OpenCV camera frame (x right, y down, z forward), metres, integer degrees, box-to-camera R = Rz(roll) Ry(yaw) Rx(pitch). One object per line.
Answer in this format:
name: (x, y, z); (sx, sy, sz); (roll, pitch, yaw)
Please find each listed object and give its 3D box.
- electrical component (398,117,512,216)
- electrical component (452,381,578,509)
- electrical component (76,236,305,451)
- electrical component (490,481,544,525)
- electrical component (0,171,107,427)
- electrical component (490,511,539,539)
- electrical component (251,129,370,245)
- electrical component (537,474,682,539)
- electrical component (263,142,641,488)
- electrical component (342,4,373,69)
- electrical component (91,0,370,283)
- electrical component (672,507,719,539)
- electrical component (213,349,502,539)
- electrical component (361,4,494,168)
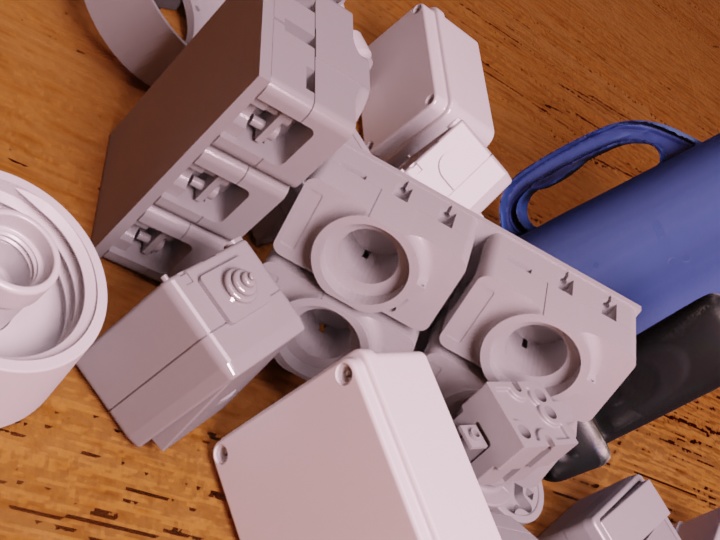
electrical component: (0.046, -0.045, 0.704); (0.062, 0.096, 0.061); (-44, 96, -25)
electrical component: (0.066, 0.085, 0.523); (0.066, 0.055, 0.048); (6, 46, -45)
electrical component: (-0.073, 0.033, 0.495); (0.061, 0.096, 0.062); (55, 35, 1)
electrical component: (0.070, 0.127, 0.618); (0.055, 0.047, 0.055); (29, 42, -30)
electrical component: (-0.159, 0.006, 0.452); (0.108, 0.060, 0.108); (29, 42, -30)
electrical component: (0.043, 0.157, 0.548); (0.047, 0.083, 0.076); (21, 8, -37)
electrical component: (-0.031, -0.064, 0.654); (0.096, 0.061, 0.061); (-22, 78, -54)
electrical component: (0.161, 0.172, 0.670); (0.096, 0.061, 0.061); (-19, 75, -53)
electrical component: (0.039, 0.027, 0.569); (0.186, 0.105, 0.060); (29, 32, -3)
electrical component: (-0.021, -0.161, 0.762); (0.045, 0.045, 0.055); (-10, 69, -51)
electrical component: (-0.067, -0.067, 0.540); (0.062, 0.150, 0.089); (26, 43, -30)
electrical component: (0.246, 0.233, 0.718); (0.108, 0.056, 0.109); (53, 36, 0)
electrical component: (-0.004, 0.107, 0.501); (0.056, 0.109, 0.108); (4, 58, -50)
electrical component: (0.044, -0.126, 0.778); (0.057, 0.078, 0.113); (28, 42, -35)
